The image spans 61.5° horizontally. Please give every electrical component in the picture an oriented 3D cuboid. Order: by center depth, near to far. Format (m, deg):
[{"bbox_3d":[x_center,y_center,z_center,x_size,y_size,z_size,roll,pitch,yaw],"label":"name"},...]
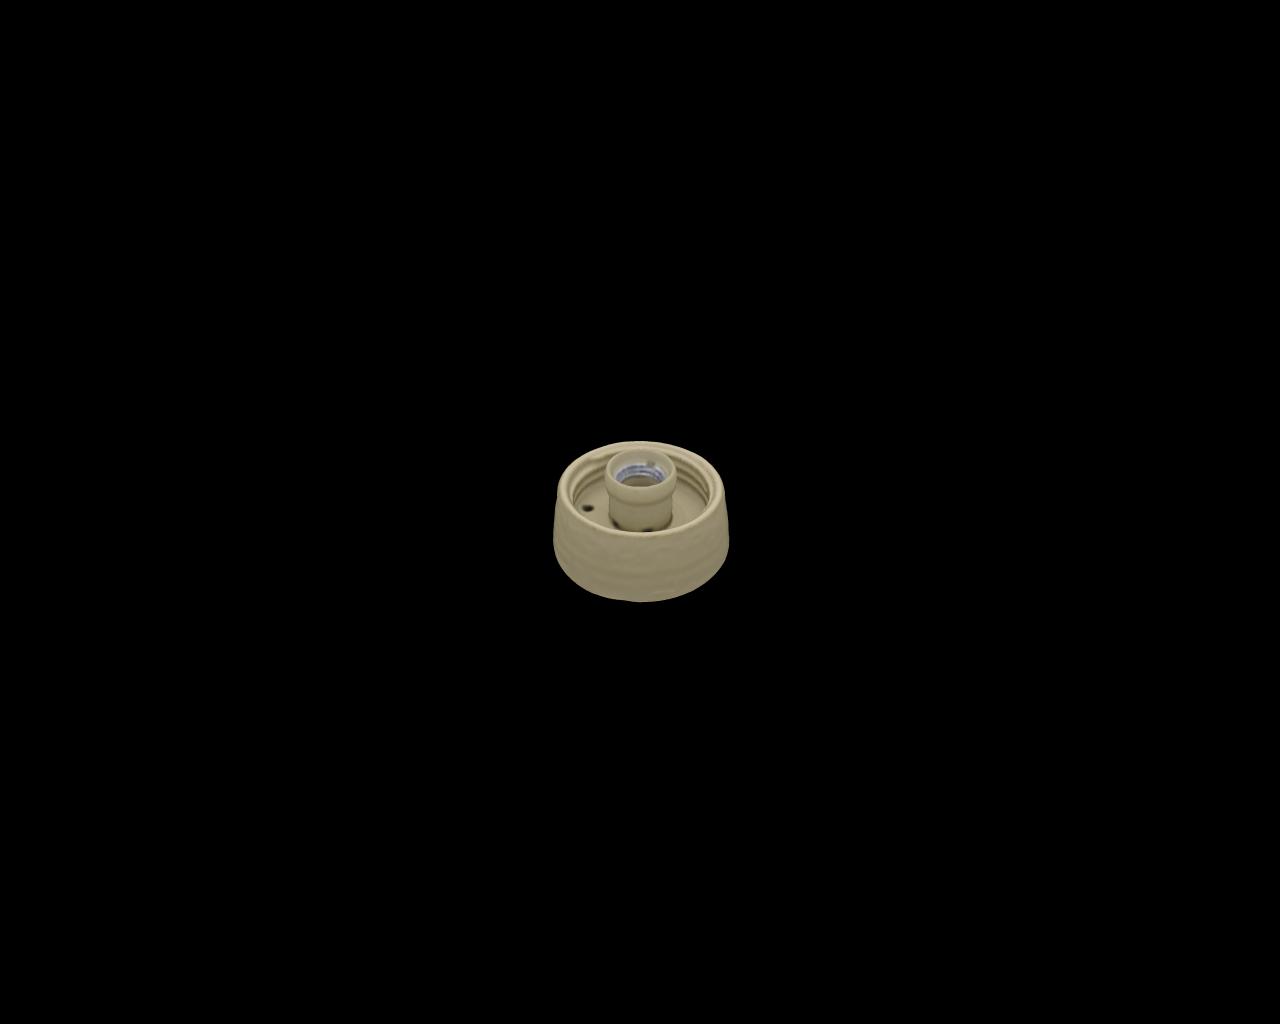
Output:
[{"bbox_3d":[0.001,-0.003,0.650,0.108,0.060,0.108,0,38,0],"label":"electrical component"}]
